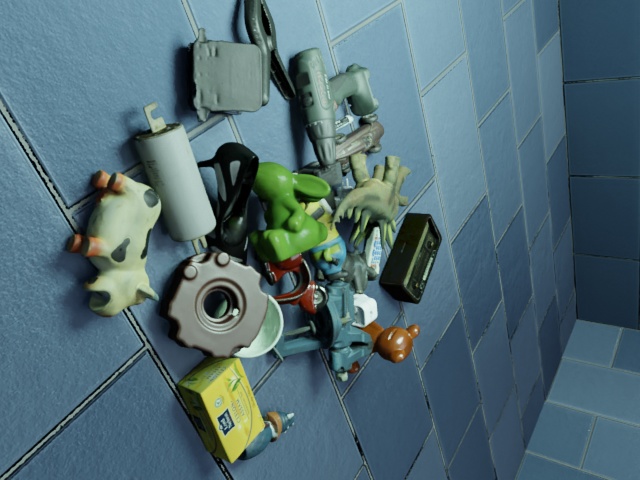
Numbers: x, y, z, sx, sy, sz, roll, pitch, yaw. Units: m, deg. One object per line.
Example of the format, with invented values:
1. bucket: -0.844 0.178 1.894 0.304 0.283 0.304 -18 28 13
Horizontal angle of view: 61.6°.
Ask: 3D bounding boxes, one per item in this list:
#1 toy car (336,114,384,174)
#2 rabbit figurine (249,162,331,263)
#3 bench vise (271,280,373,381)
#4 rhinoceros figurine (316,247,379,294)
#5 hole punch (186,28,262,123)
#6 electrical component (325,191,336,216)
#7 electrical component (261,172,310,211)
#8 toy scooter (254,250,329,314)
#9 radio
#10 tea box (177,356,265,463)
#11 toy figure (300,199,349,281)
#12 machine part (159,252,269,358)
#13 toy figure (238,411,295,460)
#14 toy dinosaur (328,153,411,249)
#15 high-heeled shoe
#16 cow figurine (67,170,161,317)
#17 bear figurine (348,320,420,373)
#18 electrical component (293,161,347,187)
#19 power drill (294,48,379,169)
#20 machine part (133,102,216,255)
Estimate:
1. toy car: 0.086 -0.217 1.213 0.202 0.053 0.089 -39 132 -43
2. rabbit figurine: -0.059 -0.061 0.939 0.159 0.121 0.170 -21 97 -11
3. bench vise: -0.008 0.202 1.118 0.240 0.129 0.223 -9 114 -30
4. rhinoceros figurine: 0.066 0.067 1.226 0.190 0.073 0.112 28 63 -49
5. hole punch: -0.162 -0.261 0.876 0.116 0.092 0.142 -2 101 -26
6. electrical component: 0.007 -0.079 1.160 0.063 0.021 0.093 -25 116 -47
7. electrical component: -0.061 -0.093 1.023 0.102 0.045 0.078 5 84 -19
8. toy scooter: -0.071 0.070 1.030 0.135 0.075 0.183 -24 94 -19
9. radio: 0.251 0.051 1.453 0.131 0.073 0.229 49 59 -44
10. tea box: -0.172 0.294 0.953 0.098 0.068 0.169 -43 128 -41
11. toy figure: -0.001 -0.003 1.088 0.089 0.082 0.180 -26 102 -40
12. machine part: -0.170 0.107 0.886 0.179 0.056 0.179 2 85 -29
13. toy figure: -0.108 0.375 1.056 0.154 0.064 0.058 -16 71 -55
14. toy dinosaur: 0.115 -0.079 1.130 0.471 0.105 0.198 2 91 -64
15. high-heeled shoe: -0.127 -0.043 0.892 0.086 0.145 0.248 -40 124 -40
16. cow figurine: -0.280 0.013 0.760 0.127 0.086 0.195 24 76 -45
17. bear figurine: 0.137 0.245 1.239 0.120 0.196 0.131 -56 136 -34
18. electrical component: 0.009 -0.136 1.111 0.119 0.075 0.047 -31 120 -41
19. power drill: 0.033 -0.275 1.101 0.207 0.086 0.231 -27 103 -42
20. machine part: -0.220 -0.087 0.821 0.079 0.079 0.242 -39 126 -42
